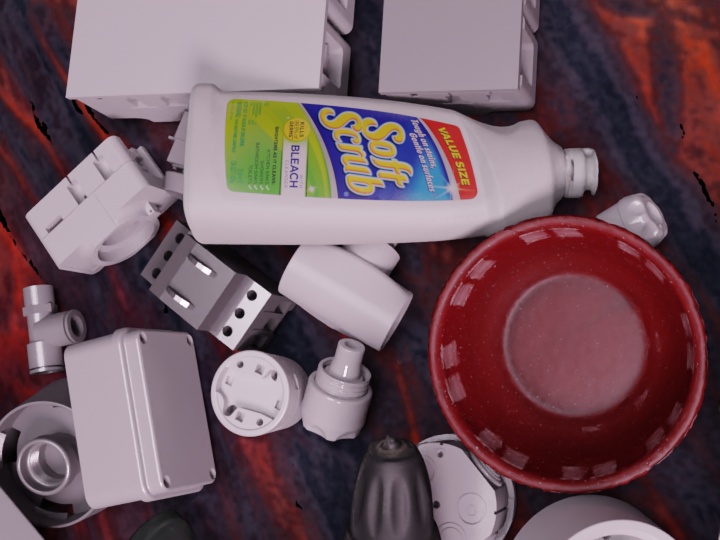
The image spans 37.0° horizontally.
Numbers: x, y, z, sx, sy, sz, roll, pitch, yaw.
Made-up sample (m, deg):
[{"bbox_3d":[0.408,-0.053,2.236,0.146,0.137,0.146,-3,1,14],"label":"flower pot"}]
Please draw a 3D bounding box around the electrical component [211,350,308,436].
[{"bbox_3d":[-0.064,0.081,0.714,0.055,0.047,0.055,-2,84,19],"label":"electrical component"}]

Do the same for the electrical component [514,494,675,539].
[{"bbox_3d":[0.139,0.185,0.603,0.108,0.060,0.108,0,89,-9],"label":"electrical component"}]

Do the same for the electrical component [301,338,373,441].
[{"bbox_3d":[-0.013,0.075,0.692,0.043,0.043,0.062,23,114,20],"label":"electrical component"}]

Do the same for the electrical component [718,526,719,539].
[{"bbox_3d":[0.221,0.189,0.582,0.062,0.089,0.150,8,87,20],"label":"electrical component"}]

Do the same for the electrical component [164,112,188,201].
[{"bbox_3d":[-0.106,-0.073,0.746,0.066,0.048,0.055,19,83,20],"label":"electrical component"}]

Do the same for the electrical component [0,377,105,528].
[{"bbox_3d":[-0.211,0.130,0.763,0.099,0.064,0.099,1,96,11],"label":"electrical component"}]

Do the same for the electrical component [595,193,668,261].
[{"bbox_3d":[0.155,-0.019,0.658,0.061,0.035,0.035,-34,74,33],"label":"electrical component"}]

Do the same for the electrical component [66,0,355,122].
[{"bbox_3d":[-0.100,-0.163,0.741,0.186,0.060,0.105,1,81,19],"label":"electrical component"}]

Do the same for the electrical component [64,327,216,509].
[{"bbox_3d":[-0.146,0.098,0.724,0.057,0.078,0.113,-15,80,20],"label":"electrical component"}]

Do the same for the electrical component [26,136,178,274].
[{"bbox_3d":[-0.181,-0.041,0.765,0.089,0.050,0.055,-40,73,11],"label":"electrical component"}]

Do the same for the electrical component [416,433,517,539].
[{"bbox_3d":[0.053,0.142,0.665,0.080,0.051,0.080,-2,84,19],"label":"electrical component"}]

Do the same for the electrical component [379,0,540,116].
[{"bbox_3d":[0.067,-0.180,0.689,0.089,0.062,0.150,2,85,19],"label":"electrical component"}]

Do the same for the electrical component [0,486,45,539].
[{"bbox_3d":[-0.264,0.193,0.738,0.109,0.056,0.108,43,141,18],"label":"electrical component"}]

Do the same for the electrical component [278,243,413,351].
[{"bbox_3d":[0.000,0.000,0.701,0.077,0.044,0.079,30,77,8],"label":"electrical component"}]
